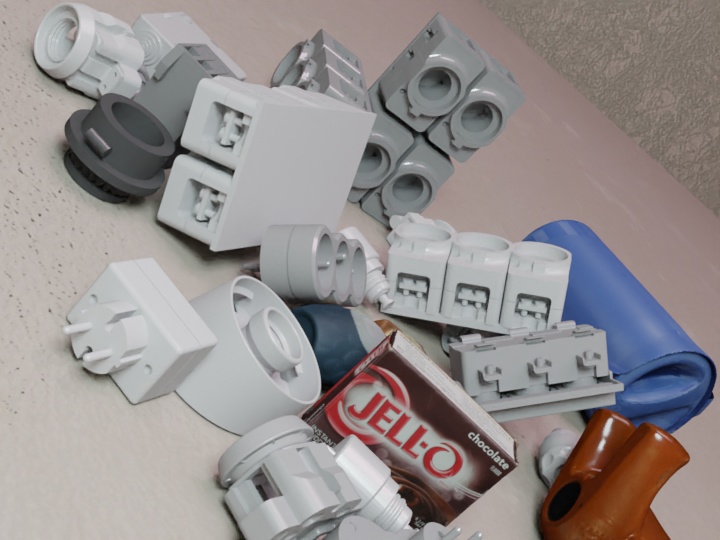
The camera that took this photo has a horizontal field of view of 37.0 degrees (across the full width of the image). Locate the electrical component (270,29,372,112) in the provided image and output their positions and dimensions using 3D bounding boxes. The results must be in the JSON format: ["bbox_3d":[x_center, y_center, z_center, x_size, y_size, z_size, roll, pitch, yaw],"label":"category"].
[{"bbox_3d":[-0.045,-0.160,1.032,0.062,0.089,0.150,35,24,-24],"label":"electrical component"}]

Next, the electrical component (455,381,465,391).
[{"bbox_3d":[0.050,0.118,0.752,0.083,0.047,0.075,14,39,-53],"label":"electrical component"}]

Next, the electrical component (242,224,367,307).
[{"bbox_3d":[-0.047,-0.001,0.780,0.138,0.074,0.052,19,72,-74],"label":"electrical component"}]

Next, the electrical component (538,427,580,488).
[{"bbox_3d":[0.171,0.156,0.906,0.043,0.043,0.062,40,20,-11],"label":"electrical component"}]

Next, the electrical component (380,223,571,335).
[{"bbox_3d":[0.101,0.005,0.927,0.150,0.061,0.089,10,20,8],"label":"electrical component"}]

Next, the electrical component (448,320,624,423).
[{"bbox_3d":[0.134,0.080,0.849,0.079,0.121,0.063,-153,-123,-77],"label":"electrical component"}]

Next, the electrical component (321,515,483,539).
[{"bbox_3d":[0.037,0.167,0.603,0.138,0.073,0.052,24,29,-41],"label":"electrical component"}]

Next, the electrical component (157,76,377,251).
[{"bbox_3d":[-0.067,-0.081,0.804,0.060,0.105,0.186,25,15,20],"label":"electrical component"}]

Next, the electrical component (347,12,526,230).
[{"bbox_3d":[0.055,-0.136,1.034,0.105,0.186,0.060,33,24,-27],"label":"electrical component"}]

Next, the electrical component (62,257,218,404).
[{"bbox_3d":[-0.130,0.035,0.584,0.065,0.047,0.077,49,23,13],"label":"electrical component"}]

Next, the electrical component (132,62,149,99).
[{"bbox_3d":[-0.181,-0.147,0.840,0.035,0.035,0.061,19,35,-48],"label":"electrical component"}]

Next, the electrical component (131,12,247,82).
[{"bbox_3d":[-0.153,-0.175,0.921,0.100,0.048,0.100,45,22,1],"label":"electrical component"}]

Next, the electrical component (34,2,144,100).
[{"bbox_3d":[-0.204,-0.164,0.801,0.057,0.058,0.078,19,33,-53],"label":"electrical component"}]

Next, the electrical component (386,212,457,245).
[{"bbox_3d":[0.065,-0.026,1.044,0.055,0.048,0.066,3,45,-49],"label":"electrical component"}]

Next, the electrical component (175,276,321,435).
[{"bbox_3d":[-0.072,0.054,0.662,0.099,0.064,0.099,51,18,-24],"label":"electrical component"}]

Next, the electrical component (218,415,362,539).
[{"bbox_3d":[-0.041,0.116,0.581,0.078,0.058,0.057,5,46,-58],"label":"electrical component"}]

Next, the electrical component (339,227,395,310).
[{"bbox_3d":[0.000,0.000,0.887,0.078,0.040,0.040,51,22,16],"label":"electrical component"}]

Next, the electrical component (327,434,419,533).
[{"bbox_3d":[0.004,0.135,0.649,0.078,0.040,0.040,44,21,-1],"label":"electrical component"}]

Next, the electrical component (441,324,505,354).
[{"bbox_3d":[0.112,0.061,0.972,0.077,0.044,0.079,33,24,-27],"label":"electrical component"}]
